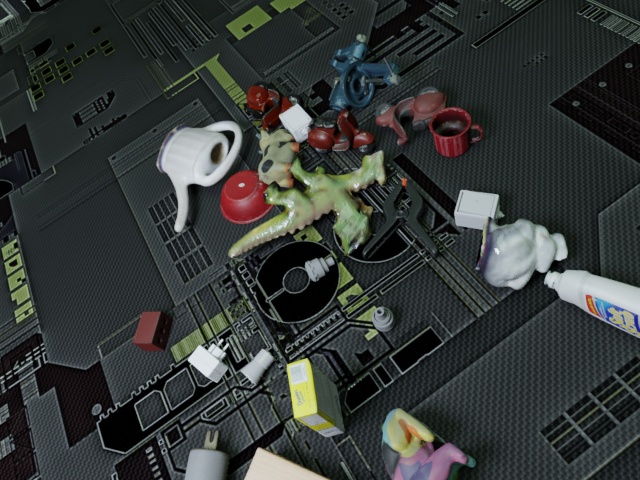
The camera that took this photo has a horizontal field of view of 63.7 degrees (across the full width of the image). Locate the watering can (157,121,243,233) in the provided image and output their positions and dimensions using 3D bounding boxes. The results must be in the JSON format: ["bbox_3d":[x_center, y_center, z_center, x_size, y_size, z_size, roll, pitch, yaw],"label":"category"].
[{"bbox_3d":[-0.347,-0.191,1.375,0.225,0.102,0.353,18,66,29],"label":"watering can"}]

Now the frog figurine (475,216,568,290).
[{"bbox_3d":[0.386,0.029,0.979,0.160,0.123,0.137,10,96,15],"label":"frog figurine"}]

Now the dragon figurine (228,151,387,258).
[{"bbox_3d":[0.004,-0.059,1.178,0.245,0.120,0.414,33,75,24],"label":"dragon figurine"}]
